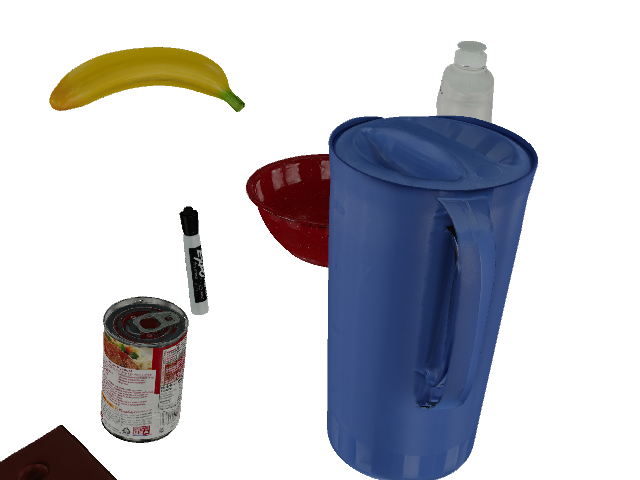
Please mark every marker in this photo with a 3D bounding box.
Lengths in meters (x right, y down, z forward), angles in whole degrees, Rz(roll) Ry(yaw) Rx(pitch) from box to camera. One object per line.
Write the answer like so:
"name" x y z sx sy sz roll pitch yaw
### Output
"marker" -0.132 0.021 1.113 0.020 0.121 0.020 -3 26 1

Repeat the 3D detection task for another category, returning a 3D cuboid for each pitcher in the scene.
"pitcher" 0.066 0.047 0.720 0.145 0.243 0.149 19 31 27

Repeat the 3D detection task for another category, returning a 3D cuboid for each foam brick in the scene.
"foam brick" -0.115 0.135 0.489 0.052 0.051 0.078 -31 43 -30

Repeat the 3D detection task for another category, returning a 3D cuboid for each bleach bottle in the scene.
"bleach bottle" 0.140 -0.075 1.084 0.068 0.251 0.102 2 31 -1

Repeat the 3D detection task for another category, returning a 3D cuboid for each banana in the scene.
"banana" -0.169 -0.157 1.031 0.197 0.070 0.037 -5 -39 -29

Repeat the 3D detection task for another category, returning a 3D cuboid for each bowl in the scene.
"bowl" 0.018 -0.020 0.895 0.162 0.055 0.162 2 24 -1

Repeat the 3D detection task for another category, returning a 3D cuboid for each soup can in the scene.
"soup can" -0.146 0.107 0.880 0.068 0.102 0.068 6 30 -4
